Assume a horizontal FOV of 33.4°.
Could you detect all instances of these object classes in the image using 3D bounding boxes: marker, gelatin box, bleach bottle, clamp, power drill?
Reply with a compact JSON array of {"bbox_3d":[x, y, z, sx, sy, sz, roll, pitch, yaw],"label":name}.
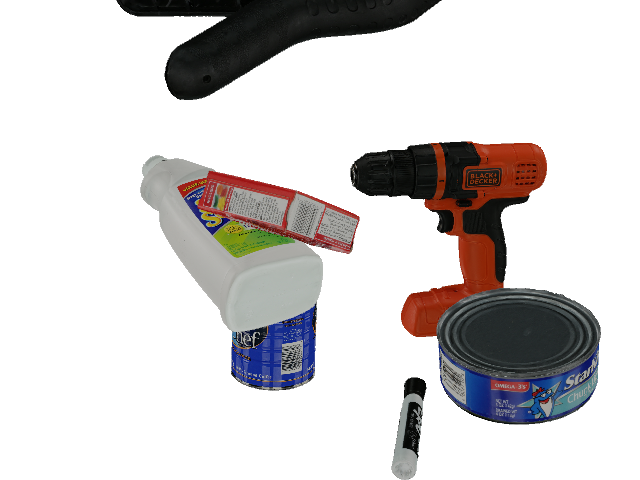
[{"bbox_3d":[0.072,0.148,0.861,0.020,0.020,0.121,0,26,10],"label":"marker"},{"bbox_3d":[-0.026,-0.018,0.717,0.073,0.030,0.089,15,-2,32],"label":"gelatin box"},{"bbox_3d":[-0.105,-0.013,0.995,0.102,0.068,0.251,-13,36,-33],"label":"bleach bottle"},{"bbox_3d":[-0.010,-0.112,0.506,0.171,0.039,0.120,-13,43,-6],"label":"clamp"},{"bbox_3d":[0.117,-0.002,1.009,0.184,0.188,0.057,-3,25,-8],"label":"power drill"}]

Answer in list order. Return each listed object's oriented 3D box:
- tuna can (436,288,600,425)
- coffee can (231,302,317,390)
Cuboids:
[{"bbox_3d":[0.106,0.061,0.573,0.086,0.034,0.086,-5,27,2],"label":"tuna can"},{"bbox_3d":[-0.054,0.091,1.260,0.103,0.140,0.103,2,20,-1],"label":"coffee can"}]
